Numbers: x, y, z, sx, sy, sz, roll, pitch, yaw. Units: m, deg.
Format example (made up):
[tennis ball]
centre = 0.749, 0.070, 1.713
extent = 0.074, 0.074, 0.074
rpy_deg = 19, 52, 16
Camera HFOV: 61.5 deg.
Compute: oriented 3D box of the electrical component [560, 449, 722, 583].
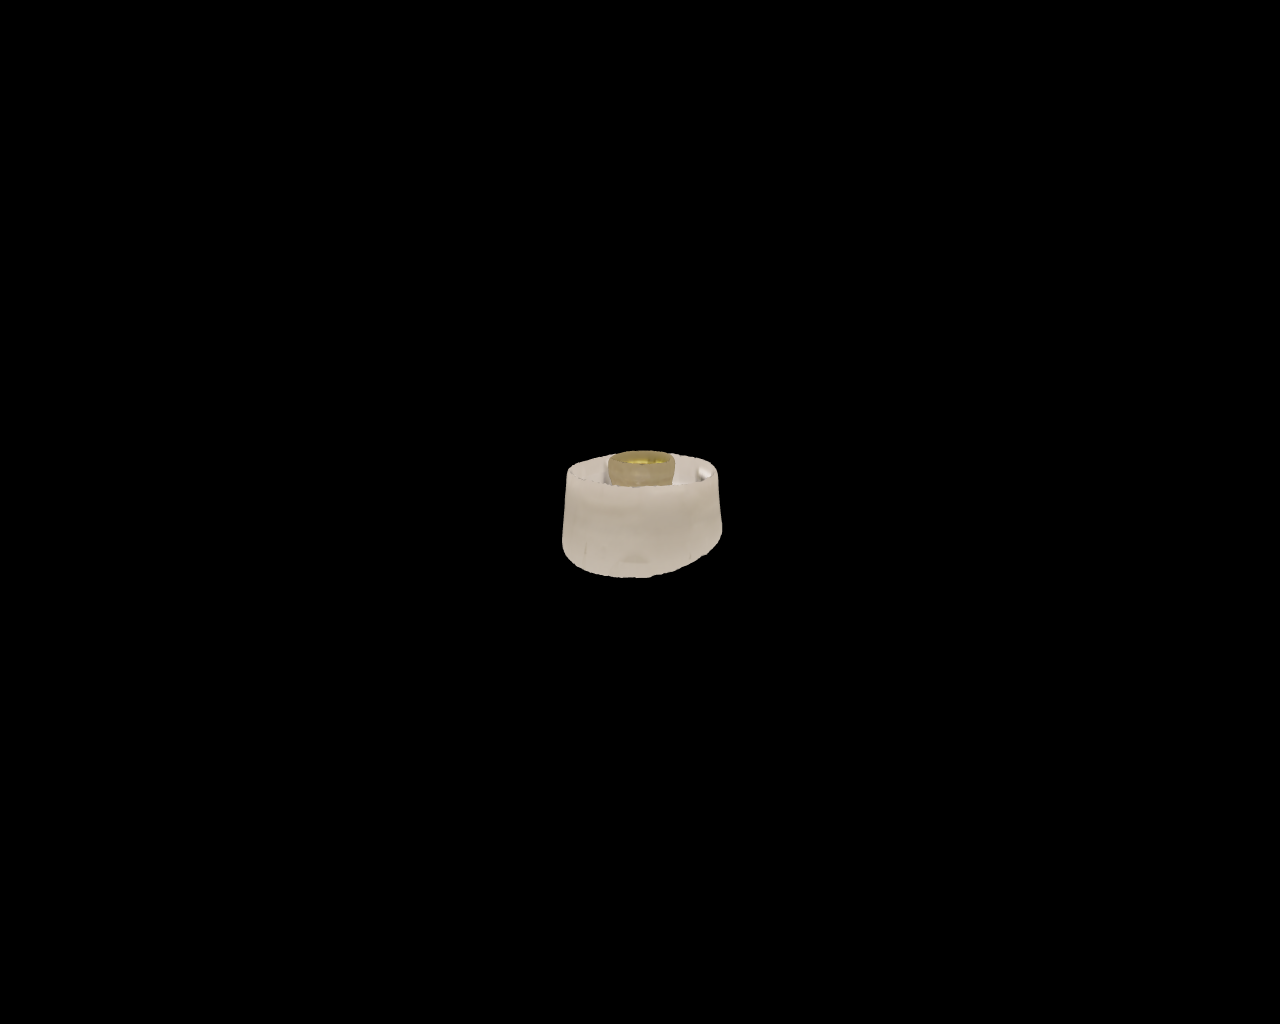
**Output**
[electrical component]
centre = 0.001, -0.003, 0.650
extent = 0.099, 0.064, 0.099
rpy_deg = 0, 16, 0
